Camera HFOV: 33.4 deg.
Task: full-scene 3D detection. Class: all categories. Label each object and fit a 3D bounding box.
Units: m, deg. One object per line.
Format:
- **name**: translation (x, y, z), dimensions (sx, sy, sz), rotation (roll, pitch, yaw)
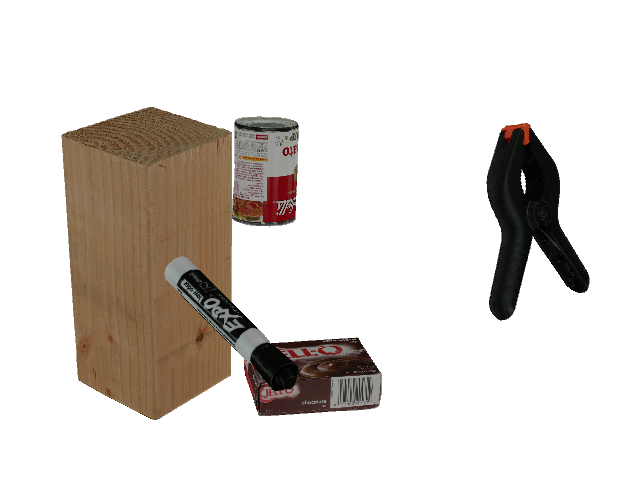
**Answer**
- **wood block**: translation (-0.127, 0.016, 0.805), dimensions (0.090, 0.206, 0.090), rotation (20, 31, 33)
- **clamp**: translation (0.179, -0.014, 0.947), dimensions (0.120, 0.171, 0.039), rotation (-26, 11, -40)
- **marker**: translation (-0.052, 0.047, 0.612), dimensions (0.020, 0.020, 0.121), rotation (0, 29, -43)
- **soup can**: translation (-0.058, -0.073, 1.104), dimensions (0.068, 0.102, 0.068), rotation (2, 16, -1)
- **pudding box**: translation (-0.009, 0.122, 0.970), dimensions (0.113, 0.039, 0.090), rotation (-1, 17, -12)
